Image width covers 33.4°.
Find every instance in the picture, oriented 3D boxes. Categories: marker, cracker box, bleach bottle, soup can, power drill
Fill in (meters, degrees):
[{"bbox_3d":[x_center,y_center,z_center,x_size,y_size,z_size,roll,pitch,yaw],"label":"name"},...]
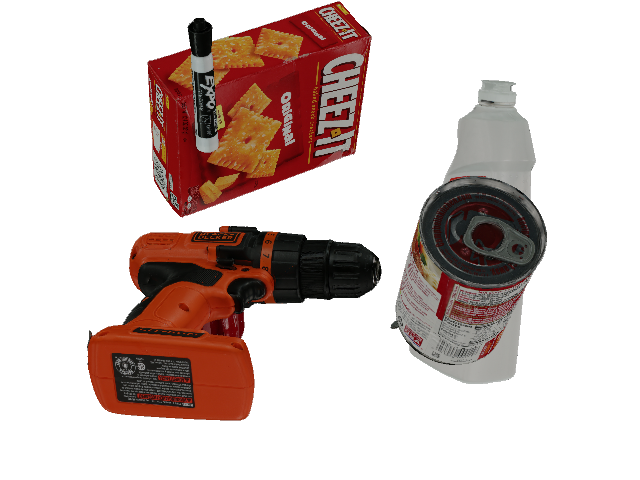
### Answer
[{"bbox_3d":[-0.093,-0.123,0.850,0.020,0.121,0.020,1,43,-1],"label":"marker"},{"bbox_3d":[-0.060,-0.128,1.064,0.213,0.072,0.164,-22,-35,-23],"label":"cracker box"},{"bbox_3d":[0.134,-0.011,0.912,0.068,0.251,0.103,-4,15,-29],"label":"bleach bottle"},{"bbox_3d":[0.082,0.020,0.601,0.068,0.068,0.102,0,-31,-5],"label":"soup can"},{"bbox_3d":[-0.060,0.048,0.714,0.184,0.057,0.187,0,23,12],"label":"power drill"}]

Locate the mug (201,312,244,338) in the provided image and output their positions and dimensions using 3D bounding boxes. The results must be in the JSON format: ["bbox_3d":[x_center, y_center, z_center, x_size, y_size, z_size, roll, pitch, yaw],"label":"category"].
[{"bbox_3d":[-0.105,0.058,0.967,0.093,0.081,0.117,-18,35,-28],"label":"mug"}]

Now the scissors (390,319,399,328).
[{"bbox_3d":[0.134,0.055,1.242,0.201,0.016,0.096,-10,39,-34],"label":"scissors"}]
